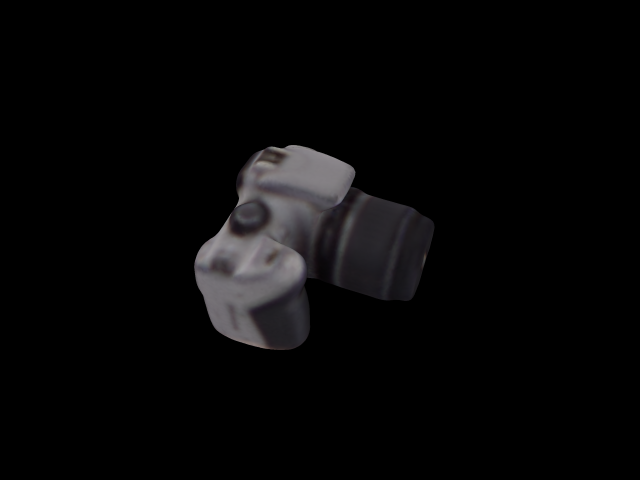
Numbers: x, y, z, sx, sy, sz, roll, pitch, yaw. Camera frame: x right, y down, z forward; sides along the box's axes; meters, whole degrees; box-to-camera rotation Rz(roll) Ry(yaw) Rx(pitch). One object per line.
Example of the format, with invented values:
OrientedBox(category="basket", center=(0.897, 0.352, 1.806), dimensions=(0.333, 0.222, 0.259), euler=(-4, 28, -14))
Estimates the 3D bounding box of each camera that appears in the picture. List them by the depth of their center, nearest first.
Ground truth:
OrientedBox(category="camera", center=(0.004, 0.001, 0.400), dimensions=(0.136, 0.101, 0.143), euler=(17, 51, 14))
